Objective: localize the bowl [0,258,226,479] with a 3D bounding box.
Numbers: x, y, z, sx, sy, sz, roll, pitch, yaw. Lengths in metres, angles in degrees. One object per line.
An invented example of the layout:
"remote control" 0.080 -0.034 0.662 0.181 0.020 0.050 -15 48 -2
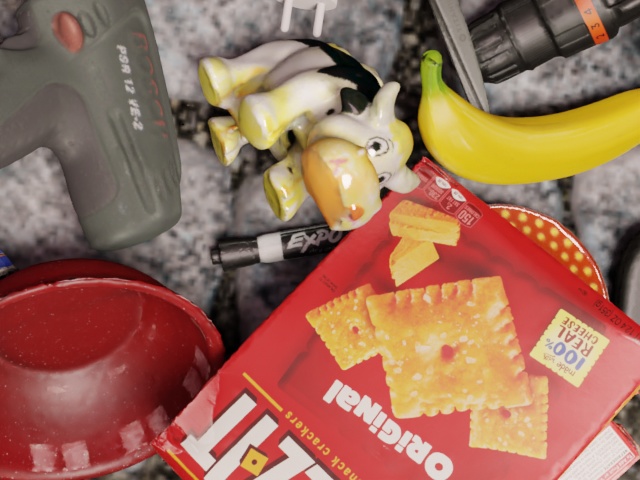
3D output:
"bowl" -0.135 0.062 0.578 0.162 0.162 0.055 -22 47 -2

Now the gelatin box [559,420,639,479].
"gelatin box" 0.130 0.133 0.601 0.089 0.073 0.030 -40 91 -3

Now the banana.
"banana" 0.123 -0.061 0.594 0.197 0.070 0.037 -1 48 -36

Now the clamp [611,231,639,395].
"clamp" 0.248 0.009 0.627 0.164 0.036 0.210 31 90 -2

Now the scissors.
"scissors" 0.041 -0.160 0.590 0.096 0.016 0.202 -6 94 -9

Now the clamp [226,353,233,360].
"clamp" -0.044 0.154 0.614 0.120 0.039 0.171 34 86 12

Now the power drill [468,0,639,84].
"power drill" 0.133 -0.202 0.608 0.185 0.057 0.187 -26 87 15

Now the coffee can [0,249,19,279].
"coffee can" -0.248 -0.007 0.577 0.103 0.103 0.140 -39 90 -3

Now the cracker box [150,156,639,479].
"cracker box" 0.045 0.086 0.553 0.164 0.072 0.213 42 83 19

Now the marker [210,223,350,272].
"marker" -0.004 0.001 0.627 0.121 0.020 0.020 -9 89 -2
